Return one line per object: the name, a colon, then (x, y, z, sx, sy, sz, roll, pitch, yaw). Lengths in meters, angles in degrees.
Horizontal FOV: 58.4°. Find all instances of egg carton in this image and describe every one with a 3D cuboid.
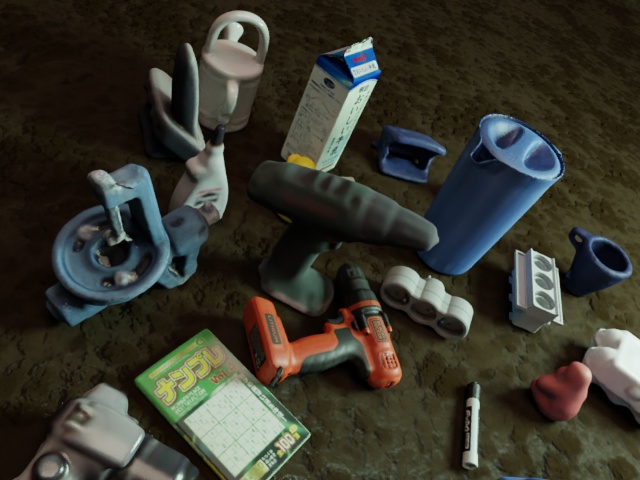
egg carton: (0.470, 0.207, 0.863, 0.150, 0.069, 0.107, 39, 45, 11)

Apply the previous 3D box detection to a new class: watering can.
watering can: (-0.144, -0.281, 0.915, 0.101, 0.194, 0.172, -12, 57, -33)

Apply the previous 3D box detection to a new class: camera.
camera: (-0.188, 0.215, 0.514, 0.137, 0.100, 0.143, 28, 44, 0)

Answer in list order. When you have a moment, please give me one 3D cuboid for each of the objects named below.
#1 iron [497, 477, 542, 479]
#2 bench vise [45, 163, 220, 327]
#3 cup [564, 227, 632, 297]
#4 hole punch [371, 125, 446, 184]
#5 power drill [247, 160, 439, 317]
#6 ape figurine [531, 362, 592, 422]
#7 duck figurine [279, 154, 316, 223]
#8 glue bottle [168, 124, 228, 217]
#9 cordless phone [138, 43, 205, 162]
iron: (0.329, 0.333, 0.630, 0.258, 0.141, 0.118, 20, 45, -8)
bench vise: (-0.203, -0.019, 0.633, 0.121, 0.219, 0.208, 33, 45, 5)
cup: (0.456, 0.044, 0.985, 0.092, 0.095, 0.117, -22, 63, -38)
hole punch: (0.160, -0.171, 1.037, 0.109, 0.091, 0.101, 12, 47, -16)
power drill: (0.007, 0.003, 0.723, 0.229, 0.208, 0.076, 28, 44, 0)
ape figurine: (0.339, 0.201, 0.788, 0.078, 0.092, 0.076, 19, 45, -9)
duck figurine: (-0.032, -0.083, 0.868, 0.078, 0.086, 0.104, -1, 51, -26)
glue bottle: (-0.149, -0.083, 0.749, 0.078, 0.173, 0.037, -20, 61, -37)
cordless phone: (-0.205, -0.221, 0.837, 0.094, 0.185, 0.147, -6, 54, -30)
